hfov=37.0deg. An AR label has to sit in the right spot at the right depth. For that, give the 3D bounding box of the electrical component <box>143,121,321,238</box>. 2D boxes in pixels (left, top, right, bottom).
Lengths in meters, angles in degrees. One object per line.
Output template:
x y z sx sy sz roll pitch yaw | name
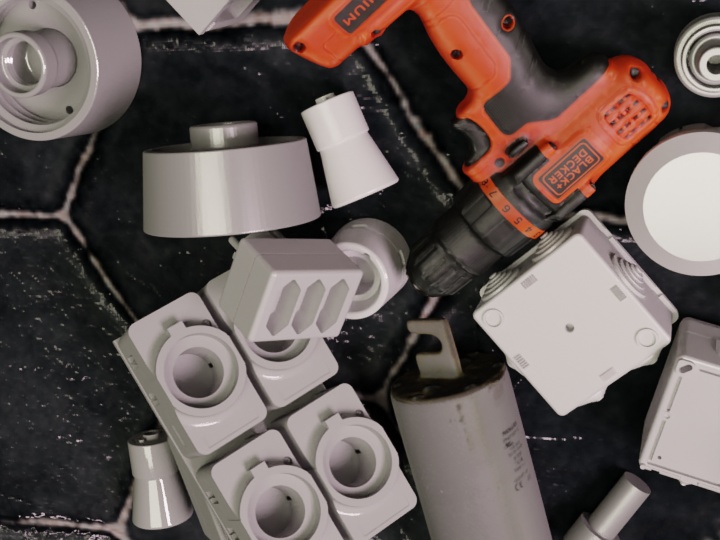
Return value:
-0.080 -0.059 0.651 0.108 0.108 0.060 -1 101 18 | electrical component

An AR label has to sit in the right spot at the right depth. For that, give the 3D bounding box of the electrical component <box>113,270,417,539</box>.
-0.058 0.095 0.674 0.186 0.105 0.060 59 156 1 | electrical component

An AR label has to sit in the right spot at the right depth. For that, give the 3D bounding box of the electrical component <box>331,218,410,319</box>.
0.000 0.000 0.675 0.055 0.047 0.055 5 109 16 | electrical component

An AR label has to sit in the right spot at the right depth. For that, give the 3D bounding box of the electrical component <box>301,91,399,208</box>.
-0.009 -0.076 0.657 0.044 0.044 0.065 -21 96 23 | electrical component

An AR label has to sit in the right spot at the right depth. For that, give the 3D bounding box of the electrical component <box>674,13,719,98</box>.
0.188 -0.112 0.569 0.043 0.062 0.043 5 109 16 | electrical component

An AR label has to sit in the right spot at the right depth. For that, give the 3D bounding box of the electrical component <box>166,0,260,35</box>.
-0.064 -0.221 0.613 0.089 0.061 0.150 47 115 -2 | electrical component

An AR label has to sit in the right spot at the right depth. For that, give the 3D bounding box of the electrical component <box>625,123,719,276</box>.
0.190 -0.041 0.599 0.080 0.051 0.080 6 109 16 | electrical component

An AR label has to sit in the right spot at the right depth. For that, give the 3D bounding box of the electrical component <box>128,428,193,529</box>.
-0.146 0.148 0.776 0.044 0.044 0.065 -2 103 18 | electrical component

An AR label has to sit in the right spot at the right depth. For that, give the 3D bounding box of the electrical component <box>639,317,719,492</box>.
0.206 0.084 0.635 0.062 0.061 0.096 17 119 11 | electrical component

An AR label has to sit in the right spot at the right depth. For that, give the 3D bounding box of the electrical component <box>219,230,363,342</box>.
-0.050 0.001 0.635 0.077 0.066 0.047 44 122 40 | electrical component

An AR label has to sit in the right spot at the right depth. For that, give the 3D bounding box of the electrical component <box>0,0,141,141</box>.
-0.202 -0.134 0.687 0.108 0.060 0.108 5 109 16 | electrical component

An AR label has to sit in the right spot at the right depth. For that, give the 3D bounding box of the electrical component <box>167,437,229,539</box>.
-0.084 0.145 0.735 0.061 0.062 0.096 11 122 62 | electrical component

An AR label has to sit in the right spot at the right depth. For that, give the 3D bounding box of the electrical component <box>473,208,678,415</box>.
0.128 0.027 0.643 0.100 0.048 0.099 -40 93 25 | electrical component
